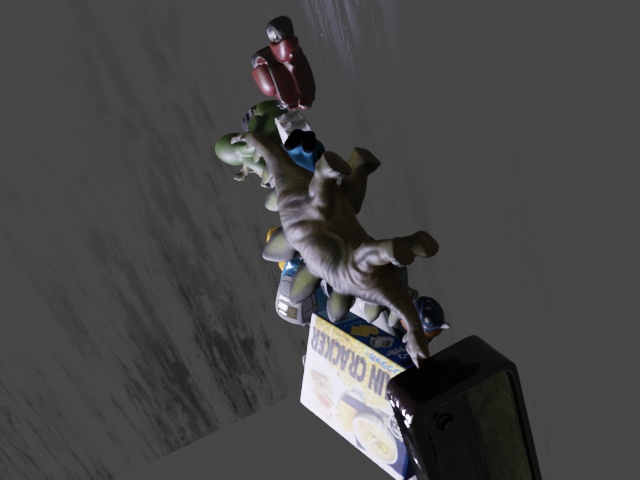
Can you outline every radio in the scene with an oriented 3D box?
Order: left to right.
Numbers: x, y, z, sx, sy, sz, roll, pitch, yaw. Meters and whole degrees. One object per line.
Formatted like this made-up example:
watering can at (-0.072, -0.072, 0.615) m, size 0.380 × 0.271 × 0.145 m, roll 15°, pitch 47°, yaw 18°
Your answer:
radio at (0.170, 0.237, 0.619) m, size 0.073 × 0.131 × 0.229 m, roll -134°, pitch 23°, yaw -69°

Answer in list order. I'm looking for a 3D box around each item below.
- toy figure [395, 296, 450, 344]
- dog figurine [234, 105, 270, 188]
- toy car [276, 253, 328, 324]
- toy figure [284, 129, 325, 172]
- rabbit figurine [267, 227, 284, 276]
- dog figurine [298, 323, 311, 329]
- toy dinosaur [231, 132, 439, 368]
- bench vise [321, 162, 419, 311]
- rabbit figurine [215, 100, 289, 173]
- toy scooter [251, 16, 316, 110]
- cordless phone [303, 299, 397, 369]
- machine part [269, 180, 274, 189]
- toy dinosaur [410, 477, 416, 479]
toy figure at (0.133, 0.109, 0.723) m, size 0.154 × 0.064 × 0.058 m, roll 89°, pitch 164°, yaw -69°
dog figurine at (-0.136, -0.247, 1.356) m, size 0.172 × 0.121 × 0.190 m, roll -76°, pitch -3°, yaw -69°
toy car at (-0.034, 0.104, 1.012) m, size 0.109 × 0.103 × 0.161 m, roll 22°, pitch 141°, yaw 19°
toy figure at (-0.020, -0.123, 0.952) m, size 0.082 × 0.089 × 0.180 m, roll 37°, pitch 156°, yaw 24°
rabbit figurine at (-0.036, 0.045, 1.219) m, size 0.173 × 0.162 × 0.121 m, roll -85°, pitch -15°, yaw -59°
dog figurine at (0.006, 0.138, 1.183) m, size 0.219 × 0.192 × 0.108 m, roll 21°, pitch -129°, yaw -82°
toy dinosaur at (0.001, -0.027, 0.712) m, size 0.198 × 0.105 × 0.472 m, roll -53°, pitch 53°, yaw 32°
bench vise at (0.052, 0.020, 0.833) m, size 0.241 × 0.129 × 0.223 m, roll 29°, pitch 136°, yaw 41°
rabbit figurine at (-0.131, -0.197, 1.130) m, size 0.159 × 0.170 × 0.121 m, roll -124°, pitch 14°, yaw -52°
toy scooter at (-0.055, -0.260, 0.864) m, size 0.135 × 0.075 × 0.184 m, roll 66°, pitch 166°, yaw -3°
cordless phone at (0.042, 0.163, 0.990) m, size 0.089 × 0.184 × 0.146 m, roll -166°, pitch 53°, yaw -84°
machine part at (-0.075, -0.127, 1.274) m, size 0.079 × 0.079 × 0.243 m, roll -145°, pitch 32°, yaw -72°
toy dinosaur at (0.187, 0.354, 0.883) m, size 0.404 × 0.131 × 0.192 m, roll 60°, pitch 171°, yaw 2°
